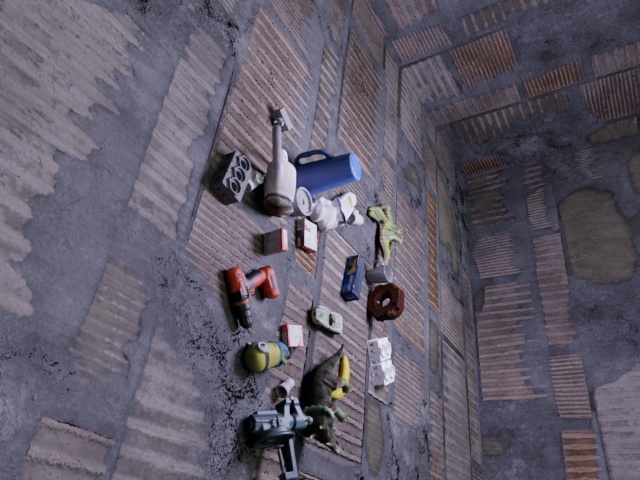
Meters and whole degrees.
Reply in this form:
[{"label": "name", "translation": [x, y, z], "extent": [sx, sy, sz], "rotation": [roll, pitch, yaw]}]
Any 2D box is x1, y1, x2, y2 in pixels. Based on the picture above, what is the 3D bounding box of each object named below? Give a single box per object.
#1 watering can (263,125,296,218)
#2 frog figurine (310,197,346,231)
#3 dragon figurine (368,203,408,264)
[{"label": "watering can", "translation": [-0.138, -0.211, 1.720], "extent": [0.341, 0.104, 0.228], "rotation": [81, 11, -68]}, {"label": "frog figurine", "translation": [0.006, -0.102, 2.029], "extent": [0.160, 0.122, 0.137], "rotation": [-7, 93, -25]}, {"label": "dragon figurine", "translation": [0.304, -0.054, 2.530], "extent": [0.241, 0.120, 0.418], "rotation": [50, 33, -9]}]
